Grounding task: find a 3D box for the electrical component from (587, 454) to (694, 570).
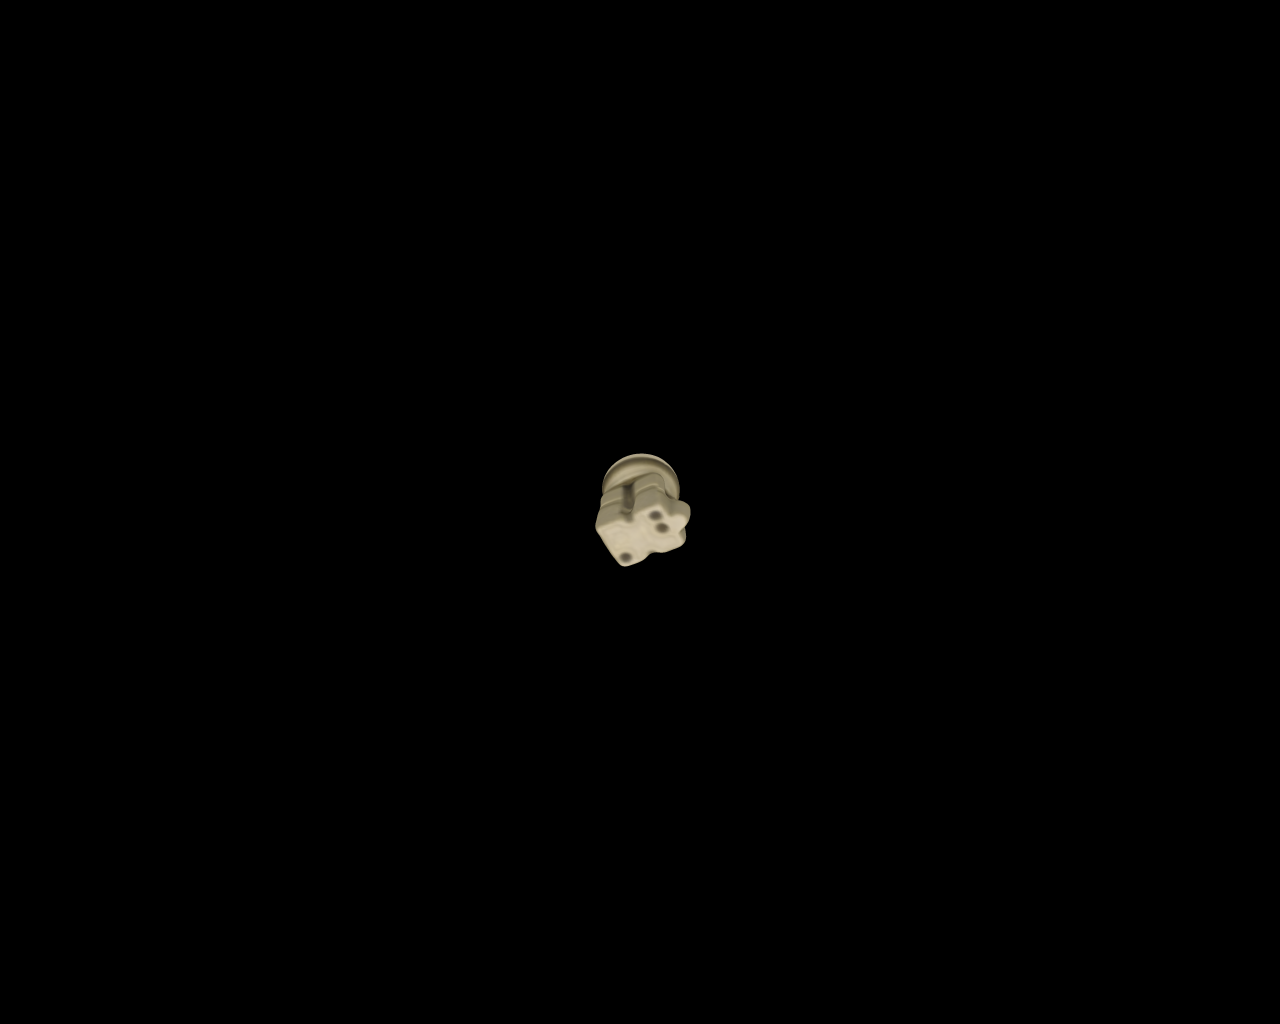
[{"bbox_3d":[0.001,-0.003,0.650,0.066,0.048,0.055,-21,34,15],"label":"electrical component"}]
